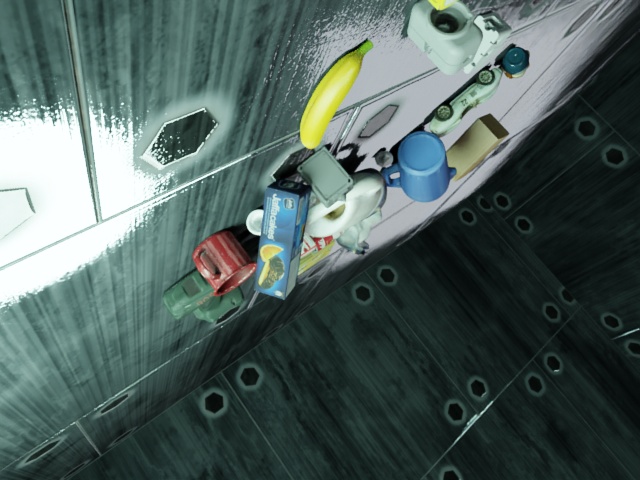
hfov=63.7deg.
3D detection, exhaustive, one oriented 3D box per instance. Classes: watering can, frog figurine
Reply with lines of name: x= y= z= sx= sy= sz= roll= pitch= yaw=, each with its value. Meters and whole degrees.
watering can: x=0.003 y=-0.053 z=1.062 sx=0.343 sy=0.104 sz=0.227 roll=-30 pitch=177 yaw=37
frog figurine: x=0.109 y=-0.051 z=1.450 sx=0.138 sy=0.123 sz=0.158 roll=-4 pitch=109 yaw=-55
